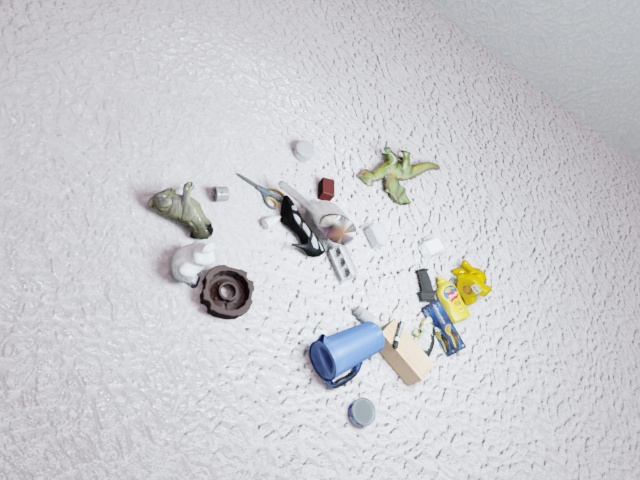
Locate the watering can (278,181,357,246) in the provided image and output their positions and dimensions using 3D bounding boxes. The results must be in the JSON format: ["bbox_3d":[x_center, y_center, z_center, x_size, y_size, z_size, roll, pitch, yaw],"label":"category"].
[{"bbox_3d":[0.006,-0.094,1.876,0.345,0.103,0.228,28,14,-27],"label":"watering can"}]

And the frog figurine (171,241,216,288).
[{"bbox_3d":[-0.393,0.059,1.594,0.122,0.156,0.140,32,53,-6],"label":"frog figurine"}]

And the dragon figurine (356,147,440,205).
[{"bbox_3d":[0.350,-0.263,2.229,0.409,0.121,0.246,11,75,-19],"label":"dragon figurine"}]
